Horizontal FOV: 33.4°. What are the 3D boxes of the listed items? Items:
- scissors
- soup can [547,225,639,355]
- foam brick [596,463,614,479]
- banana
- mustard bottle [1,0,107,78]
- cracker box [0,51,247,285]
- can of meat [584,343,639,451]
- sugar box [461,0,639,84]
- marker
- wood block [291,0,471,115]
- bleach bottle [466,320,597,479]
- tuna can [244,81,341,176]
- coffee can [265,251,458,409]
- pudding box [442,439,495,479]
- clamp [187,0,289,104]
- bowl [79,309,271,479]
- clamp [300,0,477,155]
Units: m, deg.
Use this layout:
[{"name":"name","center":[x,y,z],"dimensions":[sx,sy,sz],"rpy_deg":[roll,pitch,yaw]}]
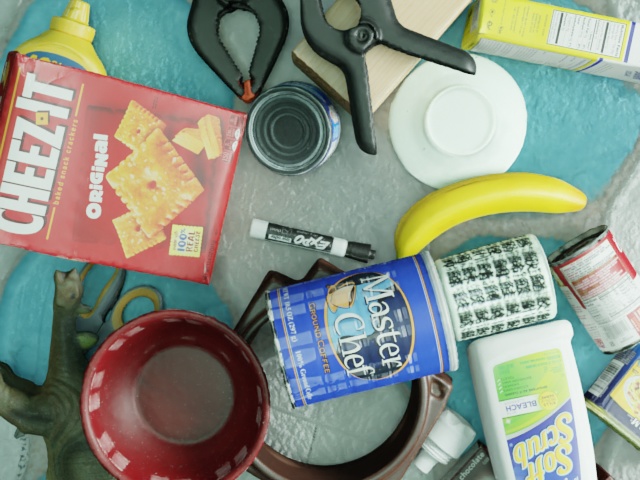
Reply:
[{"name":"scissors","center":[-0.216,0.110,1.018],"dimensions":[0.096,0.016,0.202],"rpy_deg":[19,93,-1]},{"name":"soup can","center":[0.263,0.046,0.988],"dimensions":[0.068,0.068,0.102],"rpy_deg":[-33,93,1]},{"name":"foam brick","center":[0.258,0.260,1.005],"dimensions":[0.051,0.053,0.078],"rpy_deg":[44,92,-2]},{"name":"banana","center":[0.149,-0.028,1.003],"dimensions":[0.198,0.037,0.069],"rpy_deg":[-21,120,4]},{"name":"mustard bottle","center":[-0.248,-0.128,0.986],"dimensions":[0.096,0.058,0.191],"rpy_deg":[17,92,-6]},{"name":"cracker box","center":[-0.186,-0.061,0.949],"dimensions":[0.213,0.072,0.164],"rpy_deg":[13,93,-23]},{"name":"can of meat","center":[0.307,0.150,0.998],"dimensions":[0.102,0.057,0.084],"rpy_deg":[38,90,-2]},{"name":"sugar box","center":[0.223,-0.182,0.965],"dimensions":[0.176,0.093,0.048],"rpy_deg":[9,93,-1]},{"name":"marker","center":[-0.007,0.001,1.011],"dimensions":[0.121,0.020,0.020],"rpy_deg":[12,92,0]},{"name":"wood block","center":[0.075,-0.213,0.966],"dimensions":[0.091,0.090,0.206],"rpy_deg":[41,92,-2]},{"name":"bleach bottle","center":[0.209,0.206,0.963],"dimensions":[0.102,0.068,0.251],"rpy_deg":[-13,76,1]},{"name":"tuna can","center":[-0.026,-0.103,0.987],"dimensions":[0.086,0.033,0.086],"rpy_deg":[4,105,14]},{"name":"coffee can","center":[0.034,0.075,0.888],"dimensions":[0.140,0.103,0.103],"rpy_deg":[-14,92,0]},{"name":"pudding box","center":[0.148,0.261,1.012],"dimensions":[0.090,0.039,0.113],"rpy_deg":[41,92,0]},{"name":"clamp","center":[-0.091,-0.232,0.992],"dimensions":[0.164,0.036,0.210],"rpy_deg":[-2,89,1]},{"name":"bowl","center":[-0.120,0.137,0.916],"dimensions":[0.162,0.055,0.162],"rpy_deg":[0,92,2]},{"name":"clamp","center":[0.049,-0.172,0.902],"dimensions":[0.120,0.039,0.171],"rpy_deg":[-30,92,0]}]
